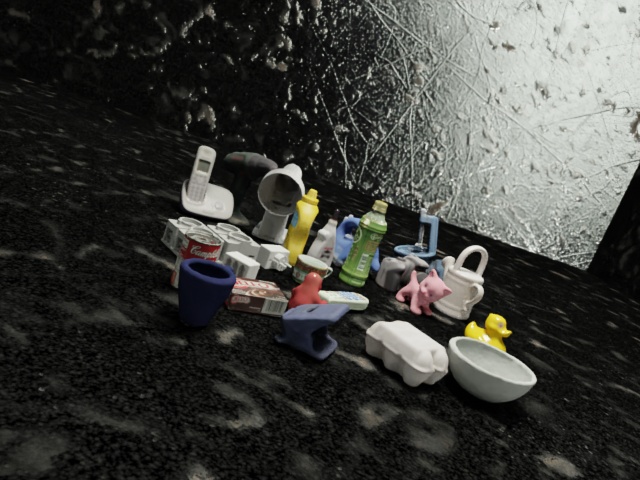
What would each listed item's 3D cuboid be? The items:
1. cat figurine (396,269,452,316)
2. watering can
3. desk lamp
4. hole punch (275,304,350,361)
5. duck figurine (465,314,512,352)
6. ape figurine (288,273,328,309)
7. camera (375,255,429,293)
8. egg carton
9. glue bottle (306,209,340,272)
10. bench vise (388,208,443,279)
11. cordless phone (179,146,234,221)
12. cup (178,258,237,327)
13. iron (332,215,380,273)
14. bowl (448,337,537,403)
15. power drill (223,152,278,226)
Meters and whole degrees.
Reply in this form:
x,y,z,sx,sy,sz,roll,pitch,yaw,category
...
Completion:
x,y,z,sx,sy,sz,roll,pitch,yaw,category
0.262,0.123,1.428,0.067,0.118,0.127,12,15,-35,cat figurine
0.378,0.101,1.526,0.101,0.194,0.172,6,19,-47,watering can
-0.110,-0.101,1.560,0.118,0.213,0.203,20,13,-1,desk lamp
-0.012,0.141,0.982,0.101,0.091,0.109,24,13,14,hole punch
0.396,0.213,1.335,0.104,0.086,0.078,29,15,34,duck figurine
-0.021,0.107,1.107,0.077,0.092,0.076,28,14,30,ape figurine
0.247,0.102,1.531,0.144,0.101,0.136,12,15,-34,camera
0.157,0.203,1.039,0.108,0.069,0.149,7,18,-46,egg carton
0.013,0.005,1.402,0.037,0.173,0.078,29,15,33,glue bottle
0.316,0.028,1.678,0.208,0.220,0.121,16,13,-18,bench vise
-0.293,-0.152,1.550,0.148,0.185,0.094,13,15,-31,cordless phone
-0.185,0.087,0.926,0.091,0.095,0.118,24,13,17,cup
0.090,-0.004,1.635,0.119,0.141,0.257,14,14,-26,iron
0.305,0.251,1.059,0.167,0.075,0.167,20,13,-4,bowl
-0.214,-0.152,1.622,0.076,0.208,0.228,9,17,-43,power drill
